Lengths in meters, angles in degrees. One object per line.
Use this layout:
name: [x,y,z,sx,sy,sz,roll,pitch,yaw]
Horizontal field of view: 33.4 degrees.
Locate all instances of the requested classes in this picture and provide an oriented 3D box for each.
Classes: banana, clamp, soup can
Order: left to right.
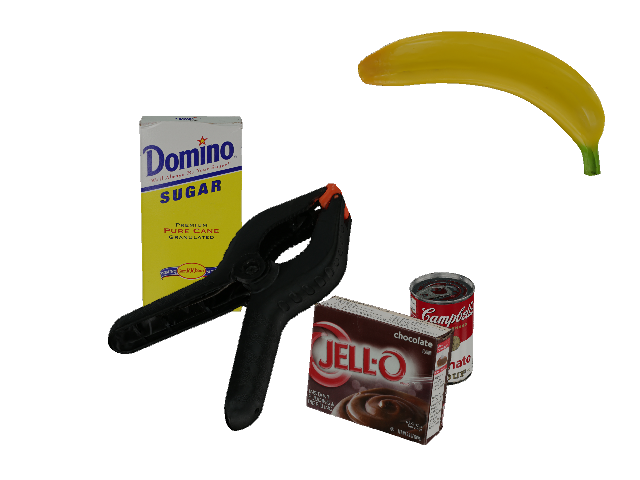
clamp: [-0.034,0.036,0.646,0.120,0.171,0.039,38,-18,34]
soup can: [0.129,0.094,1.134,0.068,0.102,0.068,-2,24,1]
banana: [0.127,-0.112,0.765,0.197,0.069,0.037,21,-2,-8]

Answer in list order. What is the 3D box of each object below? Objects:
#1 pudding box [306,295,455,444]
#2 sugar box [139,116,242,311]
pudding box: [0.046,0.101,0.850,0.114,0.090,0.039,13,18,27]
sugar box: [-0.117,-0.024,0.972,0.093,0.176,0.048,-1,15,-5]
